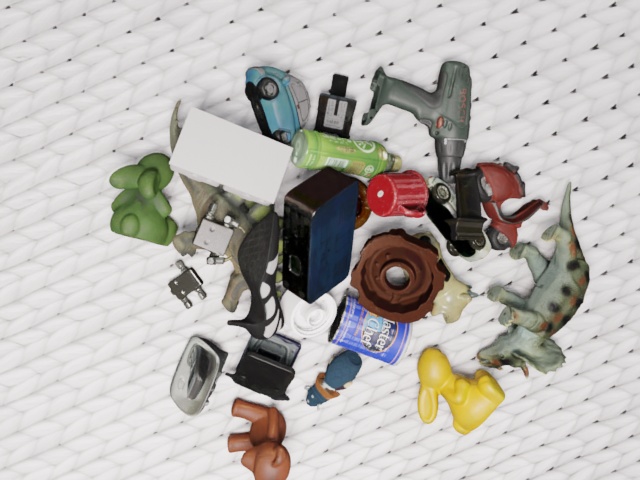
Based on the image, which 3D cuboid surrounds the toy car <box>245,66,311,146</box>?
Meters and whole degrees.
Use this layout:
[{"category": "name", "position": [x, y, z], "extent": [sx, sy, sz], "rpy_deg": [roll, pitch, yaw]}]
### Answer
[{"category": "toy car", "position": [-0.069, -0.250, 0.994], "extent": [0.103, 0.109, 0.161], "rpy_deg": [-26, 108, -16]}]

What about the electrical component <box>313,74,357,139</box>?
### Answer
[{"category": "electrical component", "position": [0.033, -0.255, 1.024], "extent": [0.075, 0.048, 0.119], "rpy_deg": [14, 100, -6]}]

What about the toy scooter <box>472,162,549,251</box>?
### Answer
[{"category": "toy scooter", "position": [0.372, -0.079, 1.052], "extent": [0.135, 0.075, 0.183], "rpy_deg": [-23, 102, 0]}]

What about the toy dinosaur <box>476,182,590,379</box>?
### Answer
[{"category": "toy dinosaur", "position": [0.459, 0.102, 1.068], "extent": [0.192, 0.131, 0.404], "rpy_deg": [33, 92, -19]}]

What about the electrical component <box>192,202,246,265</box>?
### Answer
[{"category": "electrical component", "position": [-0.181, -0.006, 0.952], "extent": [0.078, 0.045, 0.102], "rpy_deg": [29, 88, -17]}]

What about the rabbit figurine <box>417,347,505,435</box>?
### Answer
[{"category": "rabbit figurine", "position": [0.266, 0.300, 1.101], "extent": [0.173, 0.122, 0.162], "rpy_deg": [43, 104, 6]}]

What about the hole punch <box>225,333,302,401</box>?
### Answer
[{"category": "hole punch", "position": [-0.106, 0.248, 1.085], "extent": [0.142, 0.092, 0.115], "rpy_deg": [22, 127, -9]}]

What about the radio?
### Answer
[{"category": "radio", "position": [-0.002, -0.003, 0.969], "extent": [0.073, 0.131, 0.229], "rpy_deg": [29, 135, 30]}]

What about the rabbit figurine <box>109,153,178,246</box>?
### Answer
[{"category": "rabbit figurine", "position": [-0.330, -0.087, 0.995], "extent": [0.121, 0.159, 0.170], "rpy_deg": [14, 83, 5]}]

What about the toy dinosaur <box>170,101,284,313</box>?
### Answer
[{"category": "toy dinosaur", "position": [-0.177, -0.027, 1.025], "extent": [0.198, 0.105, 0.470], "rpy_deg": [-36, 108, -4]}]

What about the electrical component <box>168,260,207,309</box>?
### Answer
[{"category": "electrical component", "position": [-0.271, 0.088, 1.075], "extent": [0.063, 0.021, 0.094], "rpy_deg": [-32, 99, 3]}]

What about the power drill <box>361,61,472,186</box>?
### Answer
[{"category": "power drill", "position": [0.186, -0.231, 1.018], "extent": [0.207, 0.086, 0.231], "rpy_deg": [12, 96, 0]}]

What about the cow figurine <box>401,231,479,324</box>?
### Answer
[{"category": "cow figurine", "position": [0.229, 0.075, 1.067], "extent": [0.127, 0.085, 0.194], "rpy_deg": [-23, 98, 7]}]

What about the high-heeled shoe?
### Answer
[{"category": "high-heeled shoe", "position": [-0.084, 0.072, 0.980], "extent": [0.145, 0.086, 0.248], "rpy_deg": [9, 109, -49]}]

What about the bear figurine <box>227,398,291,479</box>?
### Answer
[{"category": "bear figurine", "position": [-0.121, 0.406, 1.043], "extent": [0.132, 0.196, 0.120], "rpy_deg": [8, 101, -3]}]

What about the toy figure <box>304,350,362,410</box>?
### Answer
[{"category": "toy figure", "position": [0.027, 0.287, 1.092], "extent": [0.058, 0.064, 0.154], "rpy_deg": [24, 119, -25]}]

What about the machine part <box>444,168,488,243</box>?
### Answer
[{"category": "machine part", "position": [0.270, -0.066, 0.996], "extent": [0.084, 0.039, 0.139], "rpy_deg": [3, 81, -20]}]

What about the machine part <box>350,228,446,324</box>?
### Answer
[{"category": "machine part", "position": [0.146, 0.067, 1.006], "extent": [0.180, 0.056, 0.179], "rpy_deg": [4, 108, 13]}]

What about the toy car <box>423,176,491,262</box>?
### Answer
[{"category": "toy car", "position": [0.254, -0.041, 1.050], "extent": [0.201, 0.073, 0.056], "rpy_deg": [50, 55, -8]}]

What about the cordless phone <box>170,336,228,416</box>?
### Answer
[{"category": "cordless phone", "position": [-0.239, 0.280, 1.025], "extent": [0.089, 0.184, 0.146], "rpy_deg": [23, 97, -10]}]
